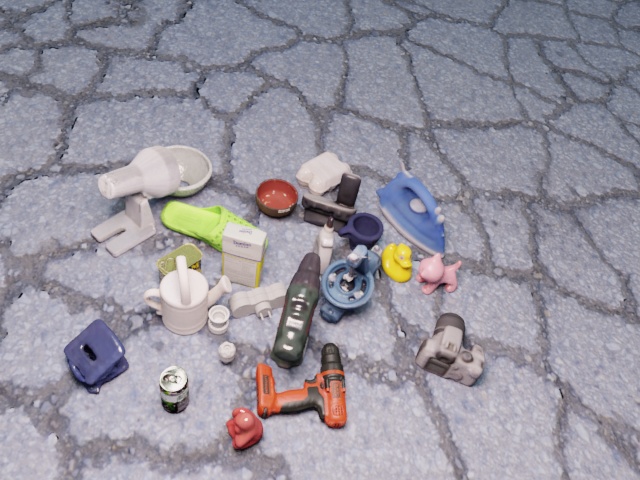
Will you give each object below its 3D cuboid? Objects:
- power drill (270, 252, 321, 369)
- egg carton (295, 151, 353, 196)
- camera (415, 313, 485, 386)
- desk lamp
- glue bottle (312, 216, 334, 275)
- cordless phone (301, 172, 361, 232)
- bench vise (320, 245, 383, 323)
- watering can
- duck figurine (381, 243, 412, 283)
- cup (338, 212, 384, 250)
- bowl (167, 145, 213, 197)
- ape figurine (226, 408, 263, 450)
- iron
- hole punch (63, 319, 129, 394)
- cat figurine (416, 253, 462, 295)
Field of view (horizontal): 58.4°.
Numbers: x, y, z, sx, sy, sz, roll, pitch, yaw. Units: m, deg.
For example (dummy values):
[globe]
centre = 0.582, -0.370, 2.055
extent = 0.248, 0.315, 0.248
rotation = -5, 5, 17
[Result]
[power drill]
centre = -0.051, 0.167, 1.200
extent = 0.075, 0.208, 0.229
rotation = 14, 49, -1
[egg carton]
centre = 0.011, -0.183, 1.593
extent = 0.151, 0.069, 0.107
rotation = -34, 65, -33
[camera]
centre = 0.305, 0.234, 1.293
extent = 0.143, 0.101, 0.137
rotation = 21, 50, 6
[desk lamp]
centre = -0.429, -0.098, 1.331
extent = 0.117, 0.213, 0.204
rotation = 37, 53, 18
[glue bottle]
centre = 0.013, 0.005, 1.370
extent = 0.037, 0.173, 0.078
rotation = 0, 51, -12
[cordless phone]
centre = 0.032, -0.119, 1.469
extent = 0.147, 0.185, 0.094
rotation = 15, 49, 0
[bench vise]
centre = 0.076, 0.062, 1.307
extent = 0.121, 0.220, 0.207
rotation = 19, 50, 4
[watering can]
centre = -0.278, 0.107, 1.208
extent = 0.173, 0.194, 0.100
rotation = -23, 59, -27
[duck figurine]
centre = 0.200, 0.043, 1.437
extent = 0.078, 0.086, 0.104
rotation = -9, 53, -19
[cup]
centre = 0.095, -0.006, 1.449
extent = 0.118, 0.095, 0.091
rotation = -10, 54, -19
[bowl]
centre = -0.366, -0.166, 1.493
extent = 0.167, 0.075, 0.167
rotation = 6, 50, -7
[ape figurine]
centre = -0.145, 0.357, 1.098
extent = 0.076, 0.092, 0.078
rotation = 16, 49, 1
[iron]
centre = 0.266, -0.084, 1.520
extent = 0.119, 0.141, 0.257
rotation = -23, 59, -27
[hole punch]
centre = -0.446, 0.230, 1.137
extent = 0.101, 0.091, 0.108
rotation = -33, 64, -32
[cat figurine]
centre = 0.290, 0.077, 1.408
extent = 0.128, 0.118, 0.067
rotation = -7, 53, -18
